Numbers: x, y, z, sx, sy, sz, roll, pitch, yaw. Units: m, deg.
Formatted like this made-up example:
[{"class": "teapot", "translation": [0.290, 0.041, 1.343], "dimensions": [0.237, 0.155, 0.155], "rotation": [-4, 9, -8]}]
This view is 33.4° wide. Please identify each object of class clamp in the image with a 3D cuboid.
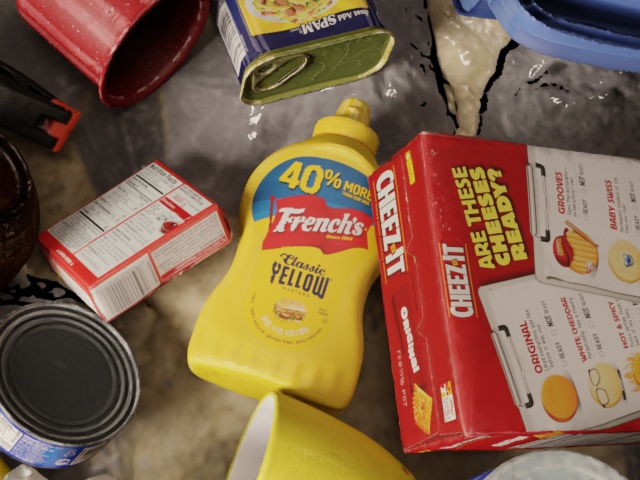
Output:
[{"class": "clamp", "translation": [-0.221, -0.104, 0.603], "dimensions": [0.171, 0.120, 0.039], "rotation": [29, 105, -1]}]

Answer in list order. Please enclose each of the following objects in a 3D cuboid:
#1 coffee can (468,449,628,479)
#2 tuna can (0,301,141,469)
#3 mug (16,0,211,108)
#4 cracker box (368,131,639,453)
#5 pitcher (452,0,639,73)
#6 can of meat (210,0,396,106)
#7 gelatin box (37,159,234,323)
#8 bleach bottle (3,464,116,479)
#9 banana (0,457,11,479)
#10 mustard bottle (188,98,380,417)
[{"class": "coffee can", "translation": [0.099, 0.168, 0.543], "dimensions": [0.102, 0.140, 0.103], "rotation": [3, 70, -9]}, {"class": "tuna can", "translation": [-0.141, 0.077, 0.570], "dimensions": [0.086, 0.034, 0.086], "rotation": [22, 45, -24]}, {"class": "mug", "translation": [-0.120, -0.145, 0.650], "dimensions": [0.081, 0.093, 0.117], "rotation": [41, 38, 10]}, {"class": "cracker box", "translation": [0.141, 0.034, 0.609], "dimensions": [0.213, 0.072, 0.164], "rotation": [3, 69, -26]}, {"class": "pitcher", "translation": [0.216, -0.179, 0.696], "dimensions": [0.242, 0.145, 0.149], "rotation": [11, 100, -10]}, {"class": "can of meat", "translation": [-0.016, -0.142, 0.678], "dimensions": [0.102, 0.057, 0.084], "rotation": [-17, 73, -16]}, {"class": "gelatin box", "translation": [-0.105, -0.001, 0.607], "dimensions": [0.089, 0.030, 0.073], "rotation": [-35, 41, -20]}, {"class": "bleach bottle", "translation": [-0.043, 0.179, 0.495], "dimensions": [0.251, 0.068, 0.102], "rotation": [31, 49, 13]}, {"class": "banana", "translation": [-0.181, 0.119, 0.540], "dimensions": [0.037, 0.070, 0.198], "rotation": [-37, 96, -14]}, {"class": "mustard bottle", "translation": [-0.004, 0.001, 0.628], "dimensions": [0.096, 0.058, 0.191], "rotation": [17, 68, 2]}]
